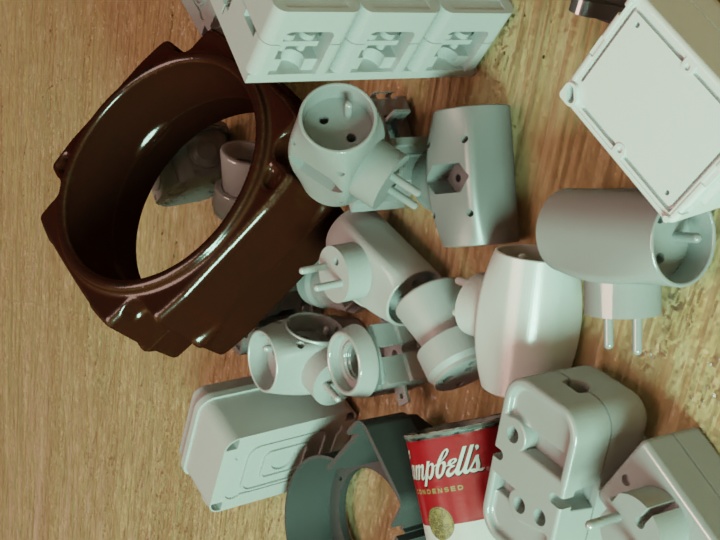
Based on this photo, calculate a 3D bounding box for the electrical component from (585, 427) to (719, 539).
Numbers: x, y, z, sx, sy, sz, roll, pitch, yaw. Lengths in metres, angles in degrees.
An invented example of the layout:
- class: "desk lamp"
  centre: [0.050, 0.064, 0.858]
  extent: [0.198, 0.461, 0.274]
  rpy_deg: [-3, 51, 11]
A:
- class: "electrical component"
  centre: [0.137, 0.117, 0.495]
  extent: [0.065, 0.077, 0.047]
  rpy_deg: [59, 141, 33]

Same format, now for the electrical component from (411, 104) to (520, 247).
- class: "electrical component"
  centre: [0.056, -0.053, 0.623]
  extent: [0.079, 0.043, 0.077]
  rpy_deg: [0, 96, 57]

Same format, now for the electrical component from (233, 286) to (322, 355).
- class: "electrical component"
  centre: [-0.066, 0.024, 0.818]
  extent: [0.058, 0.057, 0.078]
  rpy_deg: [44, 131, 46]

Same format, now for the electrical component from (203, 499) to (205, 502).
- class: "electrical component"
  centre: [-0.090, 0.154, 0.879]
  extent: [0.095, 0.059, 0.053]
  rpy_deg: [-41, 61, 53]

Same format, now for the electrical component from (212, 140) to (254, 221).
- class: "electrical component"
  centre: [-0.093, -0.069, 0.856]
  extent: [0.045, 0.045, 0.055]
  rpy_deg: [48, 134, 43]

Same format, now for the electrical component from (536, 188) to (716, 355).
- class: "electrical component"
  centre: [0.127, 0.001, 0.520]
  extent: [0.077, 0.044, 0.079]
  rpy_deg: [10, 104, 57]

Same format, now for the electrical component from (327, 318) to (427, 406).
- class: "electrical component"
  centre: [0.012, 0.057, 0.702]
  extent: [0.048, 0.055, 0.066]
  rpy_deg: [-37, 64, 54]

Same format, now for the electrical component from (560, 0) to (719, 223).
- class: "electrical component"
  centre: [0.148, -0.068, 0.466]
  extent: [0.096, 0.061, 0.061]
  rpy_deg: [56, 139, 22]

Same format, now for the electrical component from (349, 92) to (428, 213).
- class: "electrical component"
  centre: [0.014, -0.076, 0.689]
  extent: [0.081, 0.042, 0.063]
  rpy_deg: [-38, 63, 53]

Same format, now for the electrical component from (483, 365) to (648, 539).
- class: "electrical component"
  centre: [0.108, 0.100, 0.555]
  extent: [0.054, 0.059, 0.095]
  rpy_deg: [36, 125, 50]

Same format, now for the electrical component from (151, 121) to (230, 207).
- class: "electrical component"
  centre: [-0.143, -0.090, 0.900]
  extent: [0.080, 0.080, 0.051]
  rpy_deg: [-33, 74, 55]

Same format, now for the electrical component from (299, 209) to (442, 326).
- class: "electrical component"
  centre: [0.000, 0.000, 0.687]
  extent: [0.077, 0.079, 0.044]
  rpy_deg: [47, 136, 41]

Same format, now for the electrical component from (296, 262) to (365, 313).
- class: "electrical component"
  centre: [-0.016, 0.009, 0.755]
  extent: [0.046, 0.040, 0.040]
  rpy_deg: [15, 108, 50]

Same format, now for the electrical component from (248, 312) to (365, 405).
- class: "electrical component"
  centre: [-0.026, 0.067, 0.745]
  extent: [0.079, 0.077, 0.044]
  rpy_deg: [42, 129, 46]

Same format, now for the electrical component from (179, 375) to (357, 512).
- class: "electrical component"
  centre: [-0.069, 0.120, 0.789]
  extent: [0.057, 0.113, 0.078]
  rpy_deg: [49, 134, 38]

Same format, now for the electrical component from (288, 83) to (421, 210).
- class: "electrical component"
  centre: [0.001, -0.061, 0.619]
  extent: [0.079, 0.043, 0.077]
  rpy_deg: [34, 163, 9]

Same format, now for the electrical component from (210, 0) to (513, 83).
- class: "electrical component"
  centre: [-0.001, -0.159, 0.594]
  extent: [0.061, 0.150, 0.089]
  rpy_deg: [-56, 50, 49]

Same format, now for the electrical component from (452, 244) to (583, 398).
- class: "electrical component"
  centre: [0.080, 0.024, 0.594]
  extent: [0.079, 0.043, 0.077]
  rpy_deg: [20, 111, 49]

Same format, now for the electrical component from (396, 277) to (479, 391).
- class: "electrical component"
  centre: [0.052, 0.039, 0.646]
  extent: [0.045, 0.045, 0.055]
  rpy_deg: [-55, 51, 46]

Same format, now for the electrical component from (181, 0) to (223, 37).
- class: "electrical component"
  centre: [-0.103, -0.237, 0.829]
  extent: [0.113, 0.057, 0.078]
  rpy_deg: [60, 141, 33]
